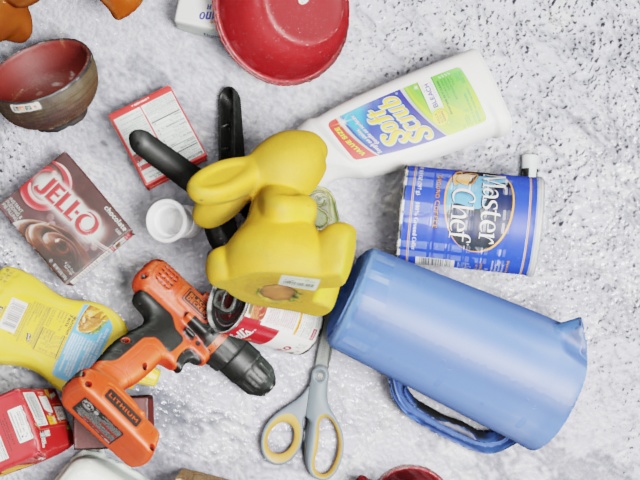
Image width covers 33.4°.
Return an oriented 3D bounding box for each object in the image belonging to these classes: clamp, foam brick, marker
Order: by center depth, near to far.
[{"bbox_3d":[-0.210,0.186,1.087,0.078,0.053,0.051,-1,85,-3],"label":"foam brick"},{"bbox_3d":[-0.103,-0.046,1.089,0.164,0.036,0.210,-26,94,-49],"label":"clamp"},{"bbox_3d":[0.223,-0.032,1.148,0.020,0.020,0.121,5,84,-3],"label":"marker"}]

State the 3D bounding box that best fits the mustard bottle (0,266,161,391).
[{"bbox_3d":[-0.253,0.105,1.088,0.191,0.058,0.096,23,72,-1],"label":"mustard bottle"}]

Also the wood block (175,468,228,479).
[{"bbox_3d":[-0.125,0.342,1.058,0.090,0.091,0.206,15,84,-2],"label":"wood block"}]

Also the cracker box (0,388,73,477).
[{"bbox_3d":[-0.357,0.212,1.020,0.213,0.164,0.072,-23,84,-5],"label":"cracker box"}]

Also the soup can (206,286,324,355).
[{"bbox_3d":[-0.054,0.073,1.077,0.102,0.069,0.068,22,82,-38],"label":"soup can"}]

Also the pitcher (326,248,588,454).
[{"bbox_3d":[0.130,0.112,1.070,0.242,0.145,0.149,24,76,-5],"label":"pitcher"}]

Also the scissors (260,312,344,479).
[{"bbox_3d":[-0.019,0.151,1.119,0.096,0.016,0.202,-4,85,-4],"label":"scissors"}]

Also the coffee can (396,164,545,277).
[{"bbox_3d":[0.152,-0.020,1.091,0.140,0.103,0.103,6,84,6],"label":"coffee can"}]

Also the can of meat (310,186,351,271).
[{"bbox_3d":[-0.007,0.001,1.099,0.057,0.084,0.102,-13,86,-5],"label":"can of meat"}]

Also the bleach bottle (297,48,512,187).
[{"bbox_3d":[0.068,-0.109,1.127,0.251,0.068,0.102,-24,87,-3],"label":"bleach bottle"}]

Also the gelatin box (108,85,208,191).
[{"bbox_3d":[-0.170,-0.108,1.128,0.073,0.030,0.089,-28,87,-7],"label":"gelatin box"}]

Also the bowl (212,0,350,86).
[{"bbox_3d":[-0.028,-0.244,1.106,0.161,0.055,0.162,0,91,-28],"label":"bowl"}]

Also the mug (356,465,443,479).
[{"bbox_3d":[0.087,0.273,1.080,0.117,0.081,0.093,33,84,0],"label":"mug"}]

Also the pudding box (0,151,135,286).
[{"bbox_3d":[-0.262,-0.022,1.110,0.090,0.039,0.113,-41,88,-6],"label":"pudding box"}]

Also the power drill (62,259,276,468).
[{"bbox_3d":[-0.148,0.132,1.053,0.184,0.057,0.187,43,46,-5],"label":"power drill"}]

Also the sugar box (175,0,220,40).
[{"bbox_3d":[-0.092,-0.303,1.144,0.093,0.048,0.176,13,87,-3],"label":"sugar box"}]
